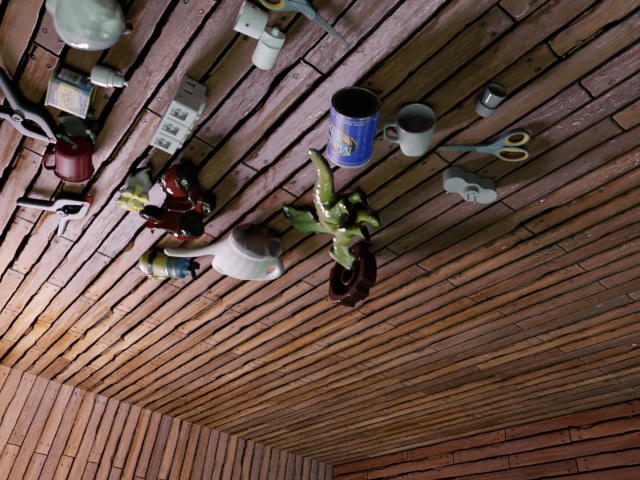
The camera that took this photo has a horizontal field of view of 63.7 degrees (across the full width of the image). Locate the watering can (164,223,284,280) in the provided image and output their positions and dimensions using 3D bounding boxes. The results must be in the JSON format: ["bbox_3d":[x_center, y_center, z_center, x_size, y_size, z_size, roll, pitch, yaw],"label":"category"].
[{"bbox_3d":[-0.253,0.036,1.479,0.346,0.106,0.220,17,140,-21],"label":"watering can"}]

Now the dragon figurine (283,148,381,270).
[{"bbox_3d":[0.004,-0.067,1.334,0.241,0.125,0.403,-12,130,35],"label":"dragon figurine"}]

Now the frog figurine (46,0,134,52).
[{"bbox_3d":[-0.421,-0.420,0.911,0.138,0.125,0.156,21,156,12],"label":"frog figurine"}]
